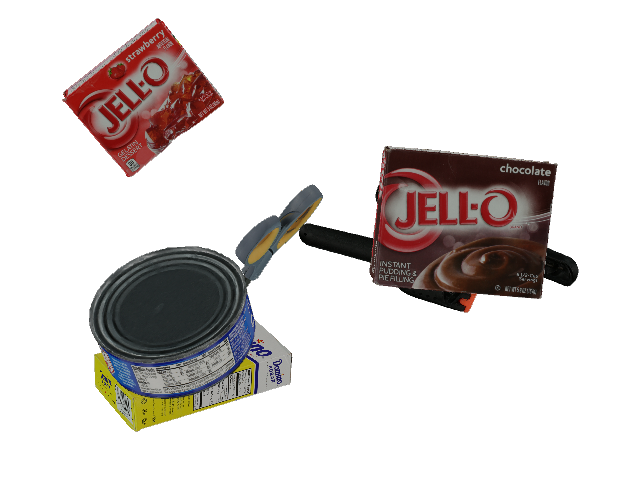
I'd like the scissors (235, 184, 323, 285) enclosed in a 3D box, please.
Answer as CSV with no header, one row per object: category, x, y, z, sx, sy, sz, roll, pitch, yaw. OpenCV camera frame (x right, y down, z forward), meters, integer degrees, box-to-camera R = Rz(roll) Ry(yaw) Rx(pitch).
scissors,-0.065,0.026,0.924,0.202,0.016,0.096,-50,-12,35

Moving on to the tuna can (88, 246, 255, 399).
tuna can,-0.079,0.044,0.578,0.086,0.034,0.086,-7,41,6

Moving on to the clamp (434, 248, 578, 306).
clamp,0.167,0.007,0.960,0.120,0.039,0.171,-1,27,11

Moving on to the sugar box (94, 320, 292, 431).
sugar box,-0.126,0.128,1.065,0.175,0.048,0.093,-16,32,-31

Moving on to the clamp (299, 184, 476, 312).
clamp,0.088,0.017,1.244,0.164,0.036,0.210,-22,52,-39

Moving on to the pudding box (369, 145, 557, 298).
pudding box,0.093,-0.013,0.702,0.113,0.090,0.039,5,10,-2

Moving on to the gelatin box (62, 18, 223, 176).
gelatin box,-0.125,-0.101,0.756,0.089,0.073,0.030,-38,22,2
